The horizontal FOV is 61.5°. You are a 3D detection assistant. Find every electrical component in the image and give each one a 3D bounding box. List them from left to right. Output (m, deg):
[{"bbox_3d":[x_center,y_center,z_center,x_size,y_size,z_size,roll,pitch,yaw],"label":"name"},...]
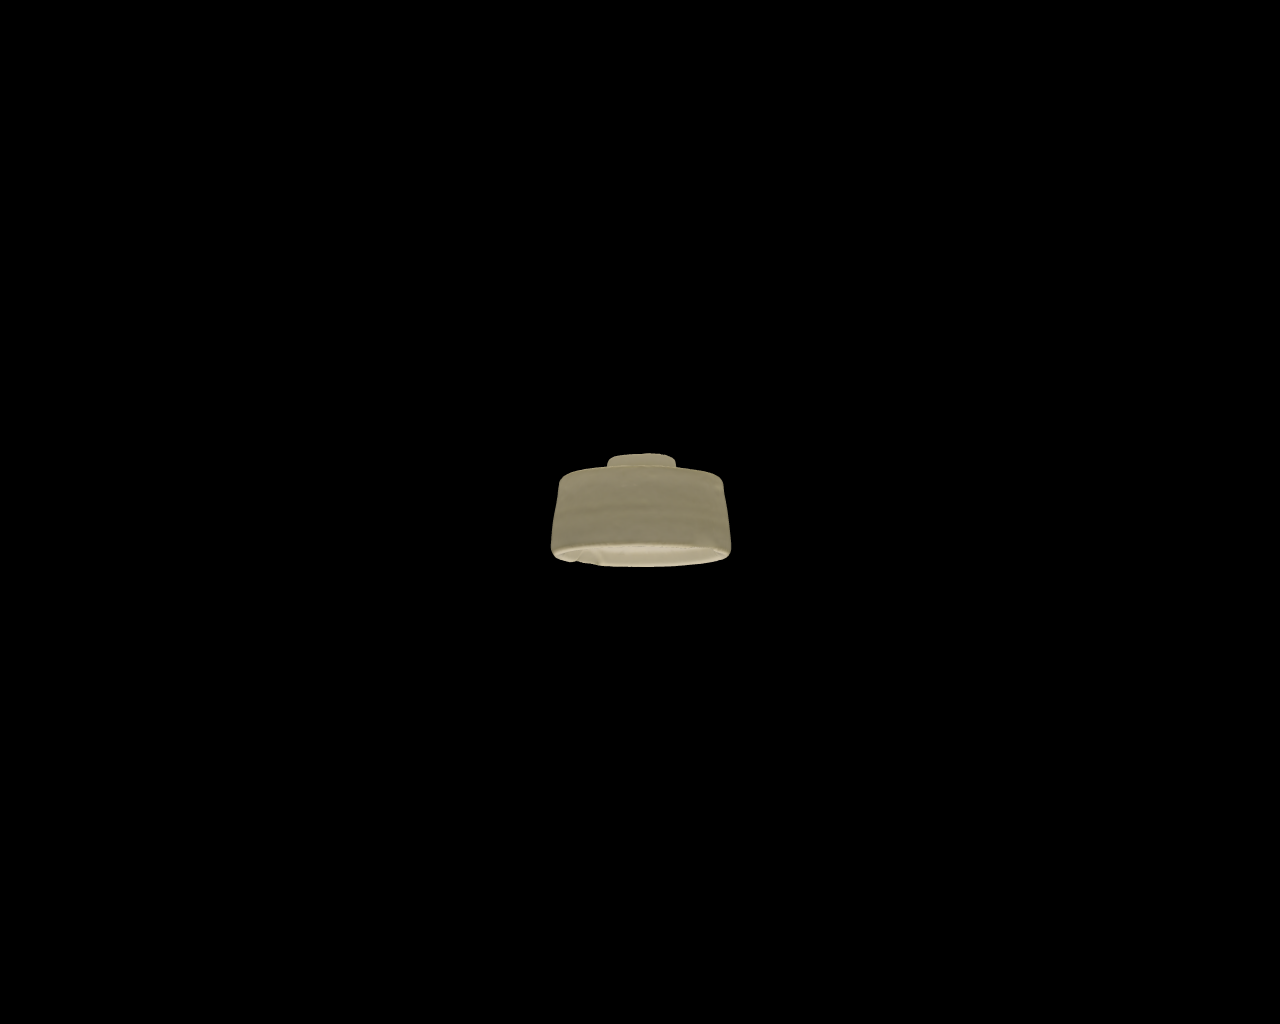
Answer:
[{"bbox_3d":[0.001,-0.003,0.650,0.108,0.060,0.108,0,-9,0],"label":"electrical component"}]
